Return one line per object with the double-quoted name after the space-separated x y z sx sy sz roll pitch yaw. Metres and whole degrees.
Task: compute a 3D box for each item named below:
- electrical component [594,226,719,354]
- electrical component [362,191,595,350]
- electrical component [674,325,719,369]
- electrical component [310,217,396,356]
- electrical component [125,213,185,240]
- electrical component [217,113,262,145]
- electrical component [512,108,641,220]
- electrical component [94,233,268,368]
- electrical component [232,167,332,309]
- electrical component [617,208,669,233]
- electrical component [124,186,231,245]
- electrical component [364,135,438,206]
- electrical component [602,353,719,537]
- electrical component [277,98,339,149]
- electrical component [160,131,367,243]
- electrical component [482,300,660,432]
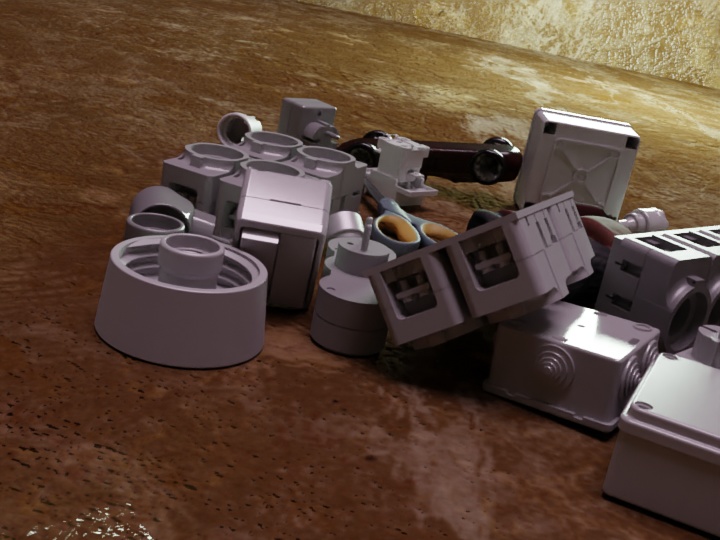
0.250 0.021 0.815 0.150 0.089 0.062 -6 25 -41 "electrical component"
0.091 -0.001 0.737 0.105 0.060 0.186 -21 0 23 "electrical component"
0.238 0.061 0.712 0.047 0.076 0.066 26 23 37 "electrical component"
0.000 0.000 0.756 0.052 0.073 0.138 11 19 -1 "electrical component"
-0.145 -0.012 0.751 0.040 0.046 0.040 10 19 -3 "electrical component"
-0.131 -0.153 1.181 0.040 0.040 0.046 15 13 11 "electrical component"
0.231 -0.108 1.153 0.109 0.108 0.056 9 22 -6 "electrical component"
-0.110 0.011 0.680 0.108 0.060 0.108 10 19 -3 "electrical component"
-0.059 -0.014 0.758 0.062 0.096 0.061 10 47 -5 "electrical component"
0.291 -0.047 1.123 0.061 0.035 0.035 -4 24 -32 "electrical component"
-0.134 -0.030 0.812 0.079 0.043 0.077 19 9 -16 "electrical component"
0.039 -0.102 1.092 0.042 0.063 0.081 -8 27 -43 "electrical component"
0.204 0.101 0.607 0.109 0.056 0.109 18 20 20 "electrical component"
-0.049 -0.144 1.159 0.047 0.065 0.077 -5 25 -41 "electrical component"
-0.081 -0.074 0.946 0.105 0.060 0.186 19 20 21 "electrical component"
0.140 0.058 0.702 0.100 0.048 0.100 17 19 28 "electrical component"
